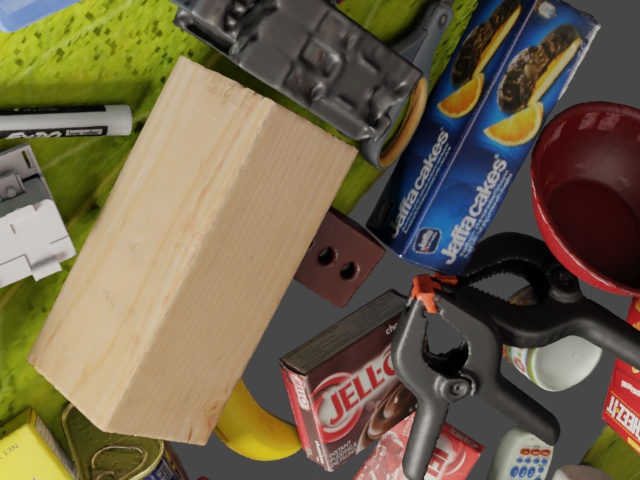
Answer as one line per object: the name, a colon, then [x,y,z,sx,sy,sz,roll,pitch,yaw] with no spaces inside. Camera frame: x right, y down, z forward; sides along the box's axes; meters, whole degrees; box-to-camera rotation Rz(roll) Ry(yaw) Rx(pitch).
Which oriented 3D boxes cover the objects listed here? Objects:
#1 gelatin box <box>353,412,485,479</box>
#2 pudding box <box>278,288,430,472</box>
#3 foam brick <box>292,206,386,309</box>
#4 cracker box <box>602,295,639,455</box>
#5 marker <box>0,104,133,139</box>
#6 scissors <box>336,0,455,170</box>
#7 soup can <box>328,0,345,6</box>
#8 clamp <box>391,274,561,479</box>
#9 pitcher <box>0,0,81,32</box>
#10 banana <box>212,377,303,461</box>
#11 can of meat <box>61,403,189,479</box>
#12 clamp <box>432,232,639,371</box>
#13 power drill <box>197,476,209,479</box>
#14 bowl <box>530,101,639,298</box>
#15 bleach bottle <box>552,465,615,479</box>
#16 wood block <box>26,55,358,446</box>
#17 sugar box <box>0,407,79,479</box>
gelatin box: [0.075,0.180,0.837,0.089,0.073,0.030,-59,168,10]
pudding box: [0.030,0.101,0.783,0.113,0.039,0.090,-32,125,-28]
foam brick: [-0.005,0.001,0.723,0.078,0.051,0.053,32,97,-34]
cracker box: [0.345,0.071,0.913,0.164,0.072,0.214,-3,116,-23]
marker: [-0.172,-0.069,0.629,0.121,0.020,0.020,-5,116,-23]
scissors: [0.063,-0.140,0.693,0.096,0.016,0.202,-2,118,-52]
soup can: [0.032,-0.191,0.637,0.102,0.069,0.068,-32,123,-8]
clamp: [0.108,0.099,0.767,0.120,0.039,0.171,-13,120,-3]
pitcher: [-0.079,-0.198,0.540,0.242,0.149,0.145,-30,123,-6]
banana: [-0.061,0.101,0.758,0.069,0.037,0.197,-55,132,-28]
can of meat: [-0.123,0.155,0.713,0.057,0.102,0.084,-29,125,-9]
clamp: [0.184,0.046,0.795,0.209,0.164,0.036,-4,149,-16]
power drill: [-0.128,0.266,0.794,0.187,0.057,0.184,-43,122,1]
bowl: [0.216,-0.020,0.785,0.161,0.162,0.055,-7,156,-22]
bleach bottle: [0.210,0.332,0.956,0.068,0.103,0.251,10,109,-31]
wood block: [-0.077,0.008,0.644,0.090,0.090,0.206,22,97,-52]
sugar box: [-0.180,0.211,0.712,0.093,0.048,0.176,-35,101,-6]
